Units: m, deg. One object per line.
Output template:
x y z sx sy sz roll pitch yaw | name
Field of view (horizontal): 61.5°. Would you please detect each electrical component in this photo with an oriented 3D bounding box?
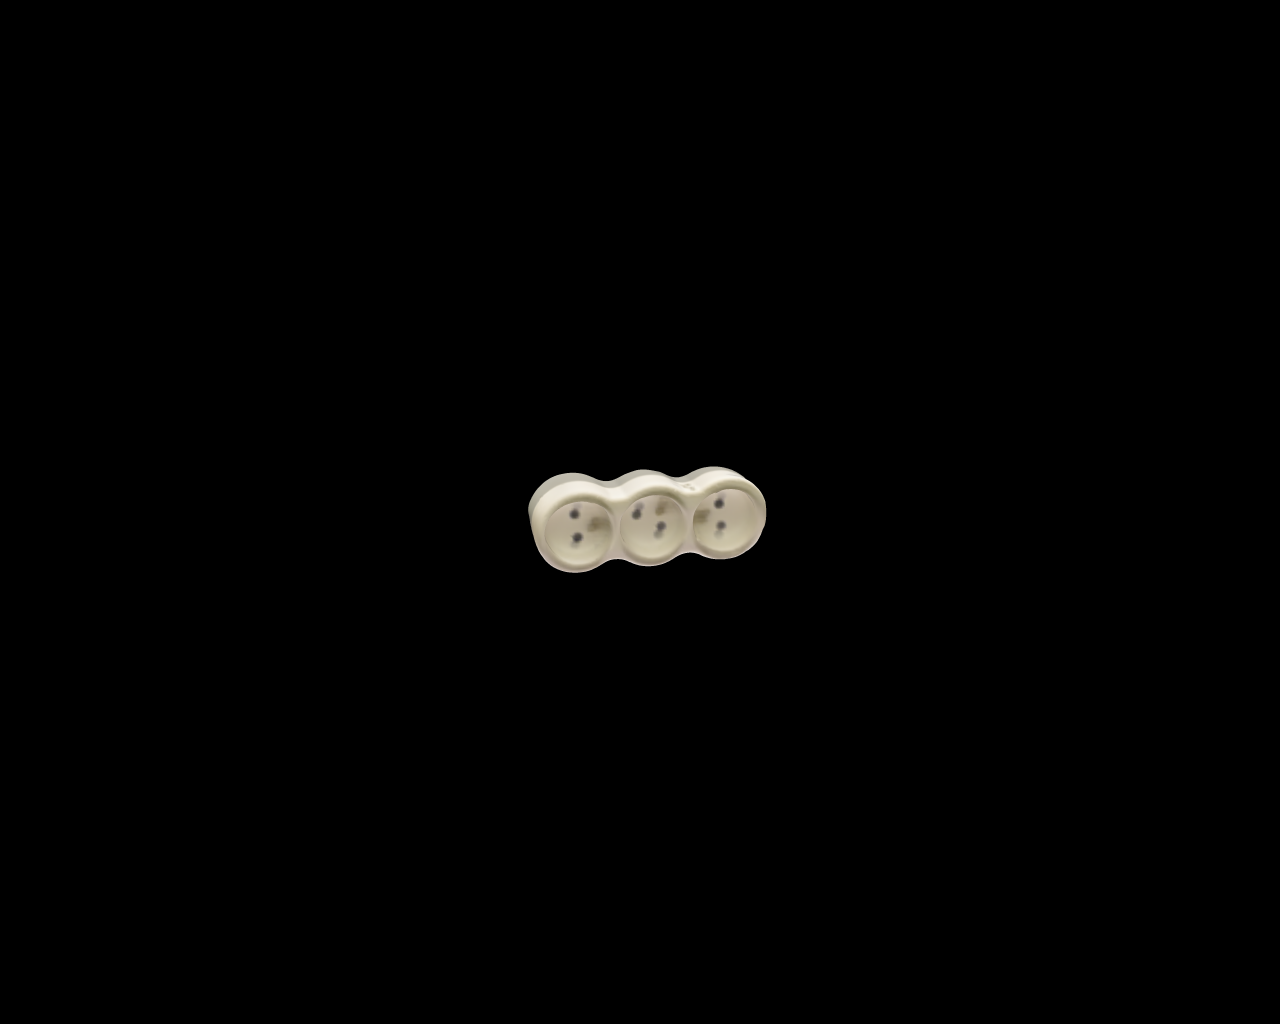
0.001 -0.003 0.650 0.138 0.052 0.074 -4 20 -12 | electrical component
